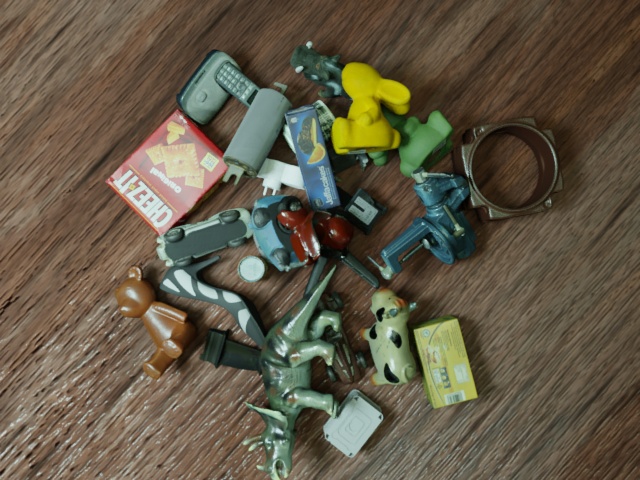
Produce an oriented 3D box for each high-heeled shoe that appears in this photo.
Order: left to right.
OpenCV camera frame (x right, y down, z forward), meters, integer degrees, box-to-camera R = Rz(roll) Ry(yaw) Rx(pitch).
[{"bbox_3d":[-0.219,0.145,1.107,0.145,0.086,0.248,-32,85,2],"label":"high-heeled shoe"}]

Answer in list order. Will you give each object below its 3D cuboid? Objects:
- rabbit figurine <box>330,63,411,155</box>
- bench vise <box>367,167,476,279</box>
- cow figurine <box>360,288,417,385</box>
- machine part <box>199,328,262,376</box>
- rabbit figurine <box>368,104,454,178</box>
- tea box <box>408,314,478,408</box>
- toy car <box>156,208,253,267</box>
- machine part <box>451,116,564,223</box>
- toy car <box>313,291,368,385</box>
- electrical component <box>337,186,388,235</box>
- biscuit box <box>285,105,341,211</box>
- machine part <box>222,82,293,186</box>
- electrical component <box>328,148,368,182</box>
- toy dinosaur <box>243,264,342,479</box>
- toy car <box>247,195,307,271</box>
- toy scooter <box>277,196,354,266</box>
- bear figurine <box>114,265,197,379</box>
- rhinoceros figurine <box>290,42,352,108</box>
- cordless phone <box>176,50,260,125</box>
[{"bbox_3d":[0.092,-0.256,1.023,0.162,0.122,0.173,-8,86,9],"label":"rabbit figurine"},{"bbox_3d":[0.207,-0.020,1.075,0.240,0.129,0.223,-39,124,-7],"label":"bench vise"},{"bbox_3d":[0.144,0.193,1.081,0.085,0.127,0.195,-8,84,-34],"label":"cow figurine"},{"bbox_3d":[-0.177,0.237,1.126,0.139,0.039,0.084,19,84,1],"label":"machine part"},{"bbox_3d":[0.170,-0.217,1.117,0.159,0.121,0.170,-44,72,6],"label":"rabbit figurine"},{"bbox_3d":[0.254,0.250,1.117,0.098,0.068,0.169,-13,88,-1],"label":"tea box"},{"bbox_3d":[-0.233,-0.006,1.099,0.202,0.056,0.073,-20,115,-13],"label":"toy car"},{"bbox_3d":[0.389,-0.146,1.117,0.202,0.087,0.201,-10,90,0],"label":"machine part"},{"bbox_3d":[0.031,0.205,1.123,0.089,0.053,0.202,-22,89,-4],"label":"toy car"},{"bbox_3d":[0.075,-0.072,1.129,0.119,0.048,0.075,40,88,-2],"label":"electrical component"},{"bbox_3d":[-0.013,-0.158,1.061,0.063,0.059,0.202,-16,113,0],"label":"biscuit box"},{"bbox_3d":[-0.123,-0.213,1.070,0.079,0.079,0.243,26,73,-1],"label":"machine part"},{"bbox_3d":[0.054,-0.164,1.123,0.102,0.078,0.045,-25,66,-7],"label":"electrical component"},{"bbox_3d":[-0.057,0.247,1.063,0.192,0.131,0.404,2,89,7],"label":"toy dinosaur"},{"bbox_3d":[-0.084,-0.006,1.096,0.109,0.103,0.161,-15,76,-36],"label":"toy car"},{"bbox_3d":[-0.002,-0.003,1.026,0.183,0.075,0.135,17,50,-39],"label":"toy scooter"},{"bbox_3d":[-0.346,0.158,1.080,0.196,0.132,0.120,44,117,-6],"label":"bear figurine"},{"bbox_3d":[0.029,-0.332,1.101,0.190,0.112,0.073,25,91,-9],"label":"rhinoceros figurine"},{"bbox_3d":[-0.190,-0.285,1.119,0.184,0.089,0.146,36,88,-19],"label":"cordless phone"}]
